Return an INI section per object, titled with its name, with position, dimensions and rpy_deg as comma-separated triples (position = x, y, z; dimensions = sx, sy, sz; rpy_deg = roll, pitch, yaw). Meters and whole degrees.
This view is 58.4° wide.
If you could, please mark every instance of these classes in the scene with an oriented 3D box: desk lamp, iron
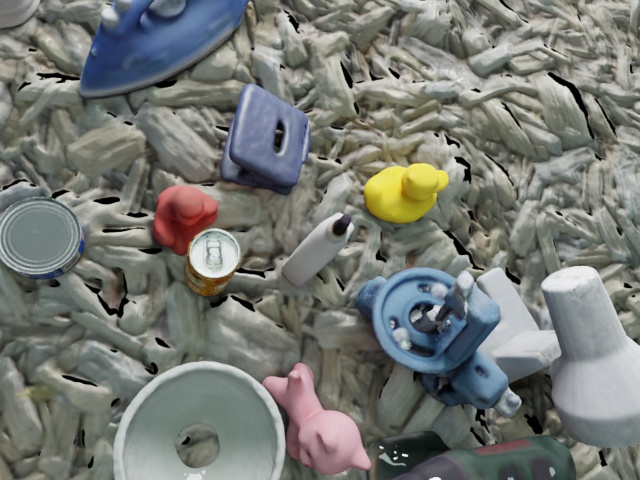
[desk lamp]
position = 0.265, 0.120, 0.648
dimensions = 0.118, 0.213, 0.203
rpy_deg = -28, 83, -21
[iron]
position = -0.188, -0.278, 0.672
dimensions = 0.118, 0.141, 0.259
rpy_deg = 42, 68, -1

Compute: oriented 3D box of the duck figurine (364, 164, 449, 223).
[duck figurine]
position = 0.113, -0.067, 0.726
dimensions = 0.105, 0.086, 0.077
rpy_deg = -8, 77, -17

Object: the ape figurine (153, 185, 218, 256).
[ape figurine]
position = -0.150, -0.032, 0.639
dimensions = 0.078, 0.092, 0.076
rpy_deg = -16, 79, -19

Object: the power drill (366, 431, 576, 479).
[power drill]
position = 0.123, 0.241, 0.577
dimensions = 0.230, 0.208, 0.075
rpy_deg = -5, 76, -17

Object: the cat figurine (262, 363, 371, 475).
[cat figurine]
position = -0.004, 0.192, 0.603
dimensions = 0.067, 0.117, 0.128
rpy_deg = -26, 83, -20

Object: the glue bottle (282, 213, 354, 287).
[glue bottle]
position = 0.006, 0.002, 0.630
dimensions = 0.037, 0.173, 0.078
rpy_deg = 43, 68, 0

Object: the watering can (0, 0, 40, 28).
[watering can]
position = -0.368, -0.316, 0.604
dimensions = 0.101, 0.193, 0.173
rpy_deg = -8, 77, -17

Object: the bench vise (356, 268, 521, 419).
[bench vise]
position = 0.153, 0.099, 0.619
dimensions = 0.207, 0.219, 0.121
rpy_deg = 28, 69, -6

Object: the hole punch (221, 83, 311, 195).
[hole punch]
position = -0.061, -0.121, 0.690
dimensions = 0.101, 0.091, 0.109
rpy_deg = 12, 72, -12

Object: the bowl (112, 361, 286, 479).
[bowl]
position = -0.123, 0.212, 0.588
dimensions = 0.168, 0.074, 0.167
rpy_deg = 4, 74, -14
